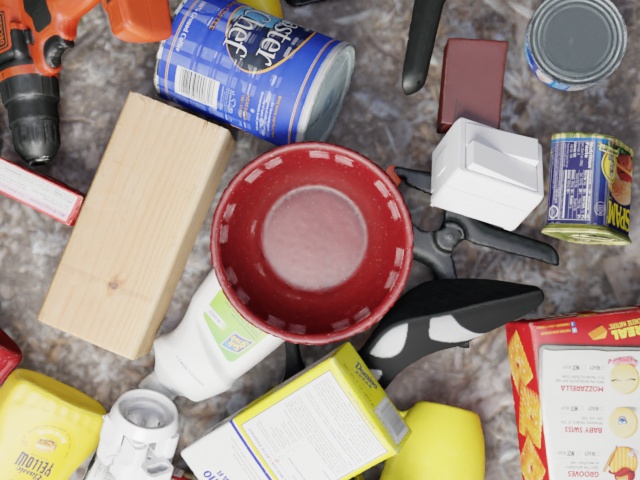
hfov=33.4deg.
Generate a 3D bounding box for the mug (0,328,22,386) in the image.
[{"bbox_3d":[-0.321,0.100,0.929,0.081,0.093,0.117,-50,52,-5],"label":"mug"}]

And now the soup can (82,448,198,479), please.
[{"bbox_3d":[-0.152,0.223,0.924,0.102,0.068,0.068,21,89,2],"label":"soup can"}]

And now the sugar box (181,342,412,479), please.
[{"bbox_3d":[-0.022,0.166,0.873,0.176,0.048,0.093,-34,90,30],"label":"sugar box"}]

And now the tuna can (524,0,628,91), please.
[{"bbox_3d":[0.224,-0.175,0.940,0.086,0.034,0.086,0,89,2],"label":"tuna can"}]

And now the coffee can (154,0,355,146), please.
[{"bbox_3d":[-0.054,-0.142,0.903,0.140,0.102,0.103,23,89,11],"label":"coffee can"}]

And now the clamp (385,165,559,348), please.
[{"bbox_3d":[0.110,0.008,0.938,0.171,0.039,0.120,39,85,4],"label":"clamp"}]

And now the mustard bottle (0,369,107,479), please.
[{"bbox_3d":[-0.270,0.213,0.926,0.096,0.058,0.191,31,91,-30],"label":"mustard bottle"}]

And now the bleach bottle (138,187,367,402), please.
[{"bbox_3d":[-0.062,0.047,0.930,0.251,0.068,0.102,-42,88,2],"label":"bleach bottle"}]

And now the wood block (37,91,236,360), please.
[{"bbox_3d":[-0.155,-0.012,0.919,0.091,0.090,0.206,23,89,1],"label":"wood block"}]

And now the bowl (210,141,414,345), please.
[{"bbox_3d":[-0.006,0.001,0.865,0.162,0.055,0.162,0,94,2],"label":"bowl"}]

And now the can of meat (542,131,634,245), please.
[{"bbox_3d":[0.229,-0.042,0.904,0.058,0.101,0.084,2,85,31],"label":"can of meat"}]

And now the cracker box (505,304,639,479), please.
[{"bbox_3d":[0.254,0.165,0.903,0.164,0.072,0.214,-6,88,-9],"label":"cracker box"}]

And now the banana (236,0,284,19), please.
[{"bbox_3d":[-0.108,-0.250,0.953,0.198,0.037,0.070,27,107,3],"label":"banana"}]

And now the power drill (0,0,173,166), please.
[{"bbox_3d":[-0.208,-0.171,0.895,0.188,0.057,0.184,-18,80,36],"label":"power drill"}]

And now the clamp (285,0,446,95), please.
[{"bbox_3d":[0.094,-0.228,0.925,0.210,0.036,0.165,-38,64,-4],"label":"clamp"}]

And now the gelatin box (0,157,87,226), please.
[{"bbox_3d":[-0.241,-0.042,0.930,0.089,0.073,0.030,25,88,2],"label":"gelatin box"}]

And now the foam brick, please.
[{"bbox_3d":[0.132,-0.133,0.933,0.053,0.051,0.078,6,88,3],"label":"foam brick"}]
